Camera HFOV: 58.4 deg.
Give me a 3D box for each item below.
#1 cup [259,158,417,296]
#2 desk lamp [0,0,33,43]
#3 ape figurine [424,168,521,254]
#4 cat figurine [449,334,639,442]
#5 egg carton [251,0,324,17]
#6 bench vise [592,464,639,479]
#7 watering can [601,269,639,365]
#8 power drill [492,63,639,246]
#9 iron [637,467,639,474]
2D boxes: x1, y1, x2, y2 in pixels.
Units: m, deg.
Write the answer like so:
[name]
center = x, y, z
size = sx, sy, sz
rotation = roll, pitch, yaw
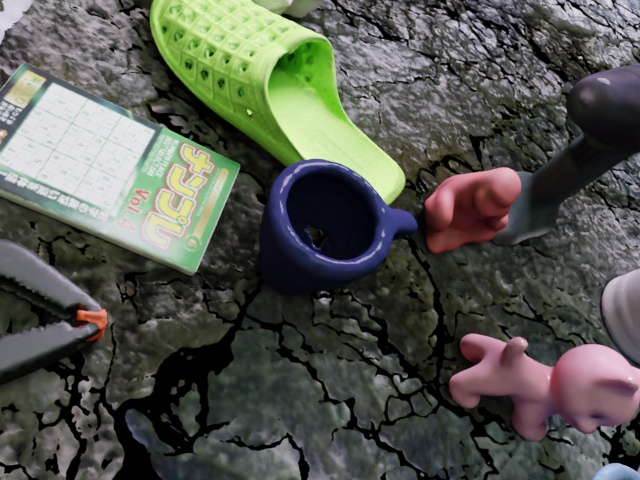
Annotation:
[cup]
center = 0.004, 0.002, 0.424
size = 0.118, 0.094, 0.091
rotation = 0, 65, -26
[desk lamp]
center = -0.237, -0.184, 0.329
size = 0.203, 0.213, 0.118
rotation = 23, 57, -14
[ape figurine]
center = 0.140, -0.032, 0.510
size = 0.078, 0.092, 0.076
rotation = 24, 57, -13
[cat figurine]
center = 0.186, 0.108, 0.444
size = 0.128, 0.117, 0.067
rotation = 27, 56, -11
[egg carton]
center = -0.059, -0.284, 0.558
size = 0.107, 0.069, 0.150
rotation = -28, 79, -34
[bench vise]
center = 0.173, 0.198, 0.328
size = 0.208, 0.219, 0.121
rotation = -1, 65, -26
[watering can]
center = 0.370, 0.053, 0.517
size = 0.101, 0.193, 0.173
rotation = 2, 64, -25
[power drill]
center = 0.233, -0.075, 0.507
size = 0.230, 0.208, 0.075
rotation = -15, 72, -31
[iron]
center = 0.369, 0.200, 0.472
size = 0.118, 0.141, 0.259
rotation = 48, 54, 4
